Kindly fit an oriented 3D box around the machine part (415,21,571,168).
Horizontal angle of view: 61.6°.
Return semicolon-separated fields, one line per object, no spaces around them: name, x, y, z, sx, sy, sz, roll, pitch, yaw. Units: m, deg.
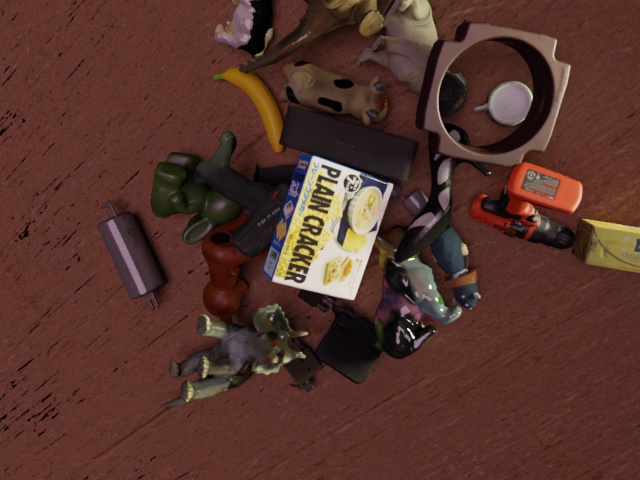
machine part;0.260;-0.223;0.833;0.201;0.087;0.201;9;107;-2

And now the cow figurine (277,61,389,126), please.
cow figurine;0.032;-0.254;0.931;0.195;0.127;0.085;13;97;-19

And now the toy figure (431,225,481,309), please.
toy figure;0.249;0.050;0.972;0.058;0.064;0.154;-28;98;-21

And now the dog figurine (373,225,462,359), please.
dog figurine;0.136;0.081;0.975;0.191;0.108;0.219;-39;84;-1

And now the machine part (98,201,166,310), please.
machine part;-0.389;0.033;1.111;0.079;0.079;0.243;-22;93;16

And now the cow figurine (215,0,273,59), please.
cow figurine;-0.119;-0.424;0.975;0.098;0.068;0.167;24;107;3

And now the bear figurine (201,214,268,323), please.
bear figurine;-0.169;0.068;1.057;0.120;0.132;0.195;43;144;43

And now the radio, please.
radio;0.056;-0.168;0.943;0.230;0.131;0.073;19;103;10

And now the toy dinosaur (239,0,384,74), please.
toy dinosaur;0.047;-0.405;0.872;0.471;0.199;0.105;-33;124;14

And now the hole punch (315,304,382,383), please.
hole punch;0.059;0.205;1.038;0.142;0.092;0.116;33;74;9

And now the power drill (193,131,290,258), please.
power drill;-0.104;-0.100;0.957;0.207;0.086;0.232;40;89;0

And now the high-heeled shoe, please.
high-heeled shoe;0.178;-0.089;0.931;0.249;0.086;0.145;-46;66;0

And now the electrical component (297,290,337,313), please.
electrical component;-0.015;0.103;1.048;0.094;0.021;0.063;36;137;-4

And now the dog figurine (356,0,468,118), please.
dog figurine;0.184;-0.322;0.918;0.190;0.121;0.172;27;95;-14

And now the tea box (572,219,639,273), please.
tea box;0.518;0.014;0.881;0.170;0.098;0.068;9;102;10

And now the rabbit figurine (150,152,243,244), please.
rabbit figurine;-0.236;-0.071;1.041;0.170;0.121;0.159;17;107;-5

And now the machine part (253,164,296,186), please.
machine part;-0.062;-0.114;1.019;0.139;0.039;0.084;4;70;19

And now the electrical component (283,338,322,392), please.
electrical component;-0.043;0.254;1.085;0.078;0.045;0.102;-44;90;-12

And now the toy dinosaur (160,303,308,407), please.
toy dinosaur;-0.175;0.240;1.060;0.405;0.192;0.131;-44;49;46
